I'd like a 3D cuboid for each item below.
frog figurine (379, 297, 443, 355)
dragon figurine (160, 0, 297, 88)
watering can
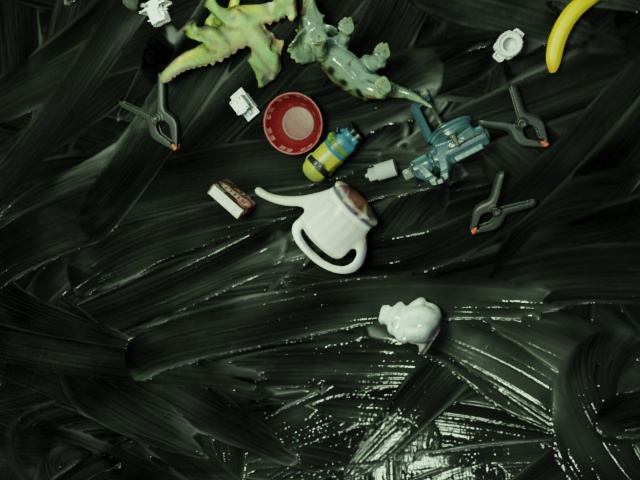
[{"bbox_3d":[0.240,0.209,1.366,0.160,0.121,0.139,33,76,14],"label":"frog figurine"},{"bbox_3d":[-0.212,-0.496,1.327,0.242,0.124,0.405,41,111,-6],"label":"dragon figurine"},{"bbox_3d":[0.004,-0.069,1.362,0.347,0.105,0.222,46,108,0],"label":"watering can"}]
